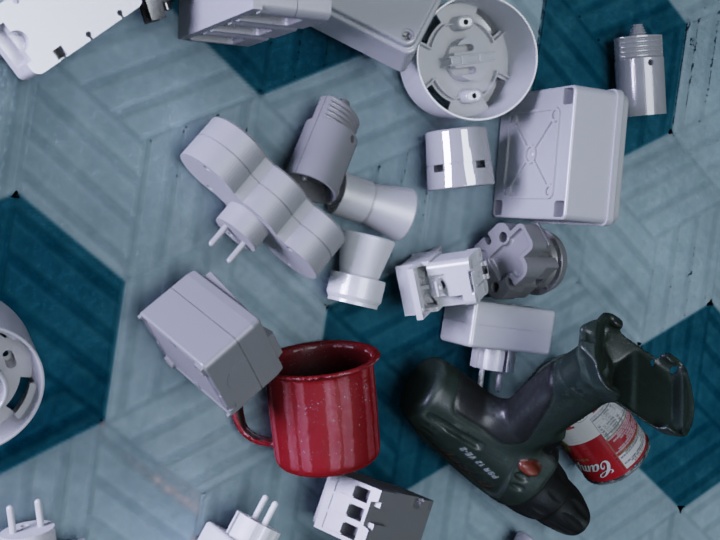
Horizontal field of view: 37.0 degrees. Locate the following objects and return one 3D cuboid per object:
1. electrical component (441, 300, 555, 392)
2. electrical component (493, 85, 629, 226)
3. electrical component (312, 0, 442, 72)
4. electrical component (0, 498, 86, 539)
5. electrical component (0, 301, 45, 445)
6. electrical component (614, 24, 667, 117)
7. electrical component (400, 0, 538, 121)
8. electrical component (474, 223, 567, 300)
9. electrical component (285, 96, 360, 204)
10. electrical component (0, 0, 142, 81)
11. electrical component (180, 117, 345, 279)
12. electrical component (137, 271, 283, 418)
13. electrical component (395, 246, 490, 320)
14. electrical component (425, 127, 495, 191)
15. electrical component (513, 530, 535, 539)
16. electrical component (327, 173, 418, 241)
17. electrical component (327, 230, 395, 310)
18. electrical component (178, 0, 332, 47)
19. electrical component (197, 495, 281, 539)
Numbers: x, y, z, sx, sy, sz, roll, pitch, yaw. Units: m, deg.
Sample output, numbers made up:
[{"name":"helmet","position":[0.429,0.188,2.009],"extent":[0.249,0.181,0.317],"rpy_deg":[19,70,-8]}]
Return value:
[{"name":"electrical component","position":[0.114,0.065,0.909],"extent":[0.083,0.047,0.075],"rpy_deg":[8,91,-28]},{"name":"electrical component","position":[0.164,-0.093,0.890],"extent":[0.056,0.109,0.108],"rpy_deg":[4,92,-25]},{"name":"electrical component","position":[0.012,-0.223,0.808],"extent":[0.109,0.056,0.108],"rpy_deg":[27,80,0]},{"name":"electrical component","position":[-0.227,0.198,0.741],"extent":[0.077,0.043,0.079],"rpy_deg":[-9,97,-27]},{"name":"electrical component","position":[-0.262,0.069,0.715],"extent":[0.099,0.064,0.099],"rpy_deg":[-12,114,-29]},{"name":"electrical component","position":[0.251,-0.179,0.966],"extent":[0.043,0.043,0.081],"rpy_deg":[-8,98,-27]},{"name":"electrical component","position":[0.084,-0.169,0.866],"extent":[0.099,0.064,0.099],"rpy_deg":[-2,95,-28]},{"name":"electrical component","position":[0.137,-0.007,0.905],"extent":[0.057,0.078,0.058],"rpy_deg":[0,55,-39]},{"name":"electrical component","position":[-0.025,-0.096,0.824],"extent":[0.043,0.043,0.081],"rpy_deg":[32,65,-26]},{"name":"electrical component","position":[-0.201,-0.172,0.720],"extent":[0.089,0.056,0.050],"rpy_deg":[-41,111,-19]},{"name":"electrical component","position":[-0.081,-0.039,0.795],"extent":[0.138,0.052,0.073],"rpy_deg":[45,74,-23]},{"name":"electrical component","position":[-0.107,0.046,0.769],"extent":[0.061,0.096,0.061],"rpy_deg":[-42,140,-19]},{"name":"electrical component","position":[0.068,0.008,0.864],"extent":[0.081,0.064,0.042],"rpy_deg":[-37,115,-65]},{"name":"electrical component","position":[0.080,-0.091,0.876],"extent":[0.055,0.055,0.047],"rpy_deg":[-7,93,-27]},{"name":"electrical component","position":[0.135,0.267,0.940],"extent":[0.065,0.044,0.044],"rpy_deg":[-46,112,-12]},{"name":"electrical component","position":[0.007,-0.053,0.848],"extent":[0.065,0.044,0.044],"rpy_deg":[17,86,-23]},{"name":"electrical component","position":[0.000,0.000,0.846],"extent":[0.045,0.045,0.055],"rpy_deg":[14,88,-28]},{"name":"electrical component","position":[-0.070,-0.207,0.733],"extent":[0.062,0.150,0.089],"rpy_deg":[0,94,-27]},{"name":"electrical component","position":[-0.085,0.205,0.804],"extent":[0.047,0.066,0.076],"rpy_deg":[33,78,-26]}]
